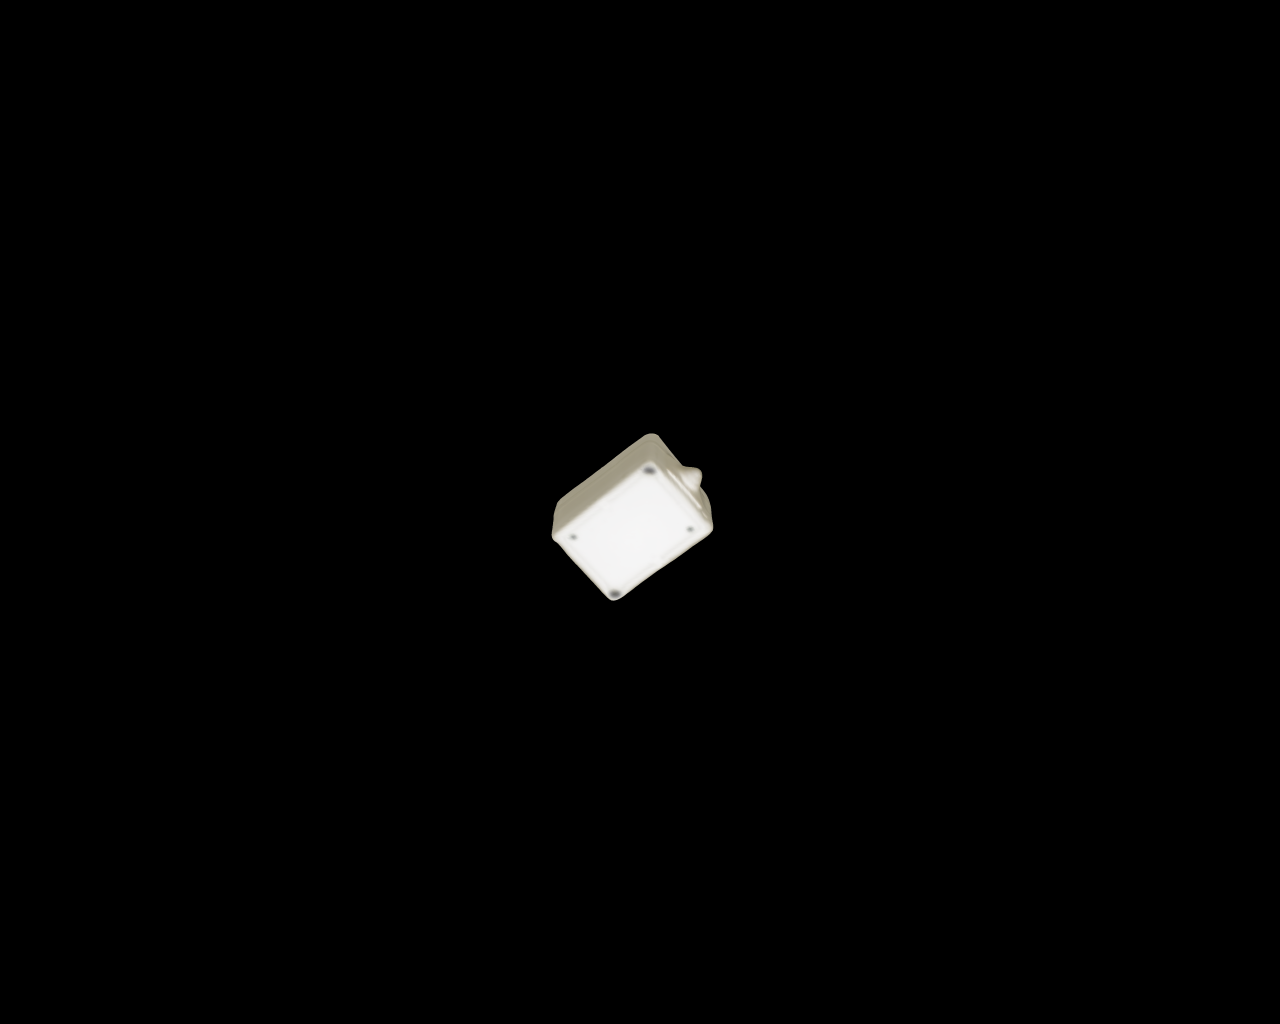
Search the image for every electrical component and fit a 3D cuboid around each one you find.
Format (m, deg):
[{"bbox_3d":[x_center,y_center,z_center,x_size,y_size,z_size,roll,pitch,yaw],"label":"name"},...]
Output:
[{"bbox_3d":[0.001,-0.003,0.650,0.096,0.061,0.061,-36,19,15],"label":"electrical component"}]
